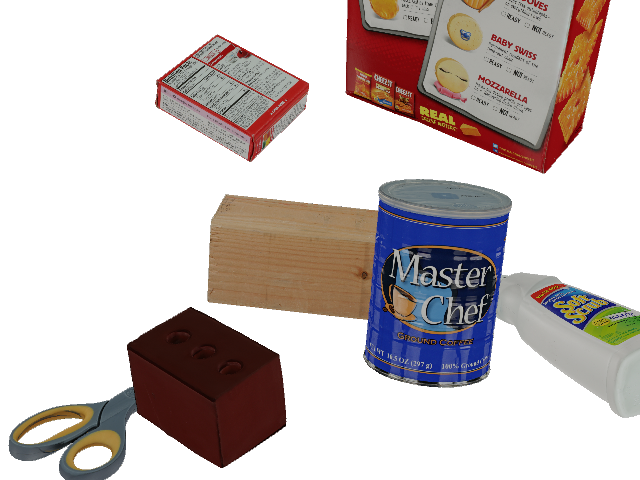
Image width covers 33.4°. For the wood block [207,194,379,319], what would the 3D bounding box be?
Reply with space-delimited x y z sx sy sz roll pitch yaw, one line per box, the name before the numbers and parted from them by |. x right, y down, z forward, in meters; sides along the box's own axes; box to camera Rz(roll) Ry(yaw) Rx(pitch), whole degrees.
wood block | -0.005 0.018 1.089 0.206 0.091 0.090 7 22 3

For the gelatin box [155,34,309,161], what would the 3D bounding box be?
gelatin box | -0.065 -0.106 0.784 0.089 0.030 0.073 30 52 16

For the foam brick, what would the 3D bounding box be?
foam brick | -0.066 0.084 0.616 0.078 0.051 0.052 23 38 36

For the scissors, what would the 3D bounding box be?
scissors | -0.145 0.139 0.848 0.201 0.016 0.096 -17 36 -36

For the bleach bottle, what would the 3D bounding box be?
bleach bottle | 0.242 0.085 1.046 0.102 0.068 0.251 -15 23 -25

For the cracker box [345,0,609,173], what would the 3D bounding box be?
cracker box | 0.103 -0.169 0.695 0.164 0.214 0.072 26 49 25

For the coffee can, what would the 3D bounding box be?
coffee can | 0.091 0.031 0.840 0.103 0.140 0.103 4 15 -1
